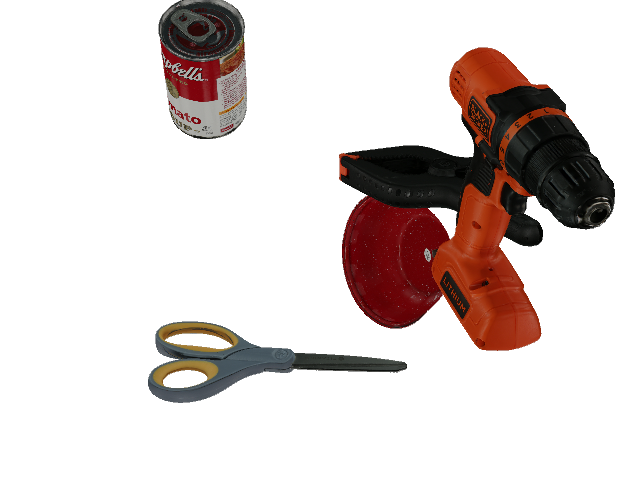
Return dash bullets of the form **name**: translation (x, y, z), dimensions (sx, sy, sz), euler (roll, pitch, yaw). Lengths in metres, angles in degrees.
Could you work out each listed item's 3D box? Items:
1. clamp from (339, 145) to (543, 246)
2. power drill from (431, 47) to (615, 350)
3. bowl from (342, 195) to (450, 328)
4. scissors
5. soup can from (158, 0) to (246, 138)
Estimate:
- **clamp**: translation (0.122, -0.059, 0.996), dimensions (0.210, 0.036, 0.164), euler (12, 33, 21)
- **power drill**: translation (0.133, -0.016, 0.736), dimensions (0.057, 0.188, 0.184), euler (-6, 39, -15)
- **bowl**: translation (0.101, 0.019, 1.210), dimensions (0.161, 0.162, 0.055), euler (0, -6, -43)
- **scissors**: translation (-0.044, 0.102, 0.816), dimensions (0.202, 0.016, 0.096), euler (11, 36, 20)
- **soup can**: translation (-0.095, -0.140, 0.877), dimensions (0.068, 0.068, 0.102), euler (0, -33, -2)
